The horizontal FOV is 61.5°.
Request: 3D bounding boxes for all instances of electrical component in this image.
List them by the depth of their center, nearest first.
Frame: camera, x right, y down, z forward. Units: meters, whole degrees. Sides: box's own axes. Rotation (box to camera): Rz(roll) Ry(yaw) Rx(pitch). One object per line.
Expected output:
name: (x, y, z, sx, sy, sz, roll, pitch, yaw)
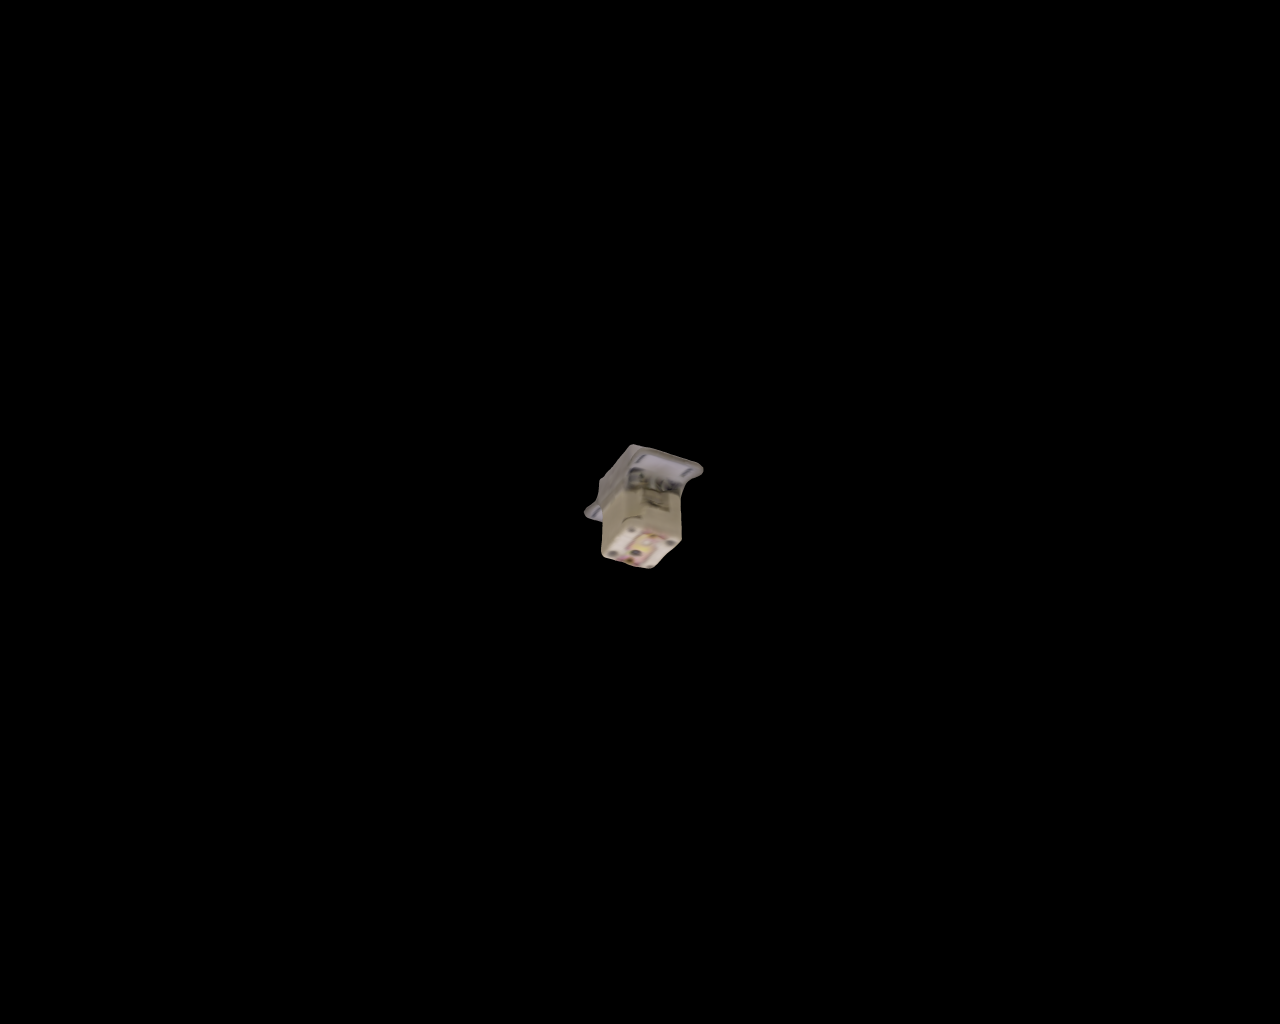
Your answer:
electrical component: (0.001, -0.003, 0.650, 0.042, 0.064, 0.081, 16, -37, -22)
